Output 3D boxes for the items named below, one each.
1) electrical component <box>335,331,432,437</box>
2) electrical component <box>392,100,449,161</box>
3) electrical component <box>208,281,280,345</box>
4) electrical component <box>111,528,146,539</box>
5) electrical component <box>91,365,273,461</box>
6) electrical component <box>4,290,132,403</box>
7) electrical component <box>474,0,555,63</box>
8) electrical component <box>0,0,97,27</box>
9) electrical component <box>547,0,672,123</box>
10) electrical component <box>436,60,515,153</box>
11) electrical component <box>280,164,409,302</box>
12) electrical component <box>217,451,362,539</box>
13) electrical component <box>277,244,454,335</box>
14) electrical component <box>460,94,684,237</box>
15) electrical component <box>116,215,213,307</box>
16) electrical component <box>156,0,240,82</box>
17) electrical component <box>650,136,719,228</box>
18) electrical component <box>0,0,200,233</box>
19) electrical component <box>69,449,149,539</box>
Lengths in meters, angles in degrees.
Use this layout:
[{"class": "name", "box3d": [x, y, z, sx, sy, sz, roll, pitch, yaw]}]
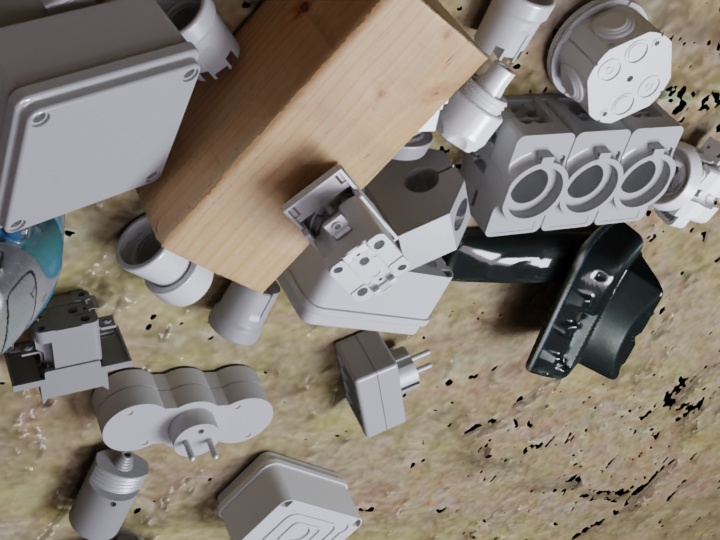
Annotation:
[{"class": "electrical component", "box3d": [0.026, 0.088, 0.911, 0.076, 0.047, 0.083, -22, 138, -11]}, {"class": "electrical component", "box3d": [0.029, -0.107, 0.721, 0.066, 0.048, 0.055, -6, 126, -26]}, {"class": "electrical component", "box3d": [-0.084, 0.026, 0.790, 0.040, 0.040, 0.046, 14, 116, -39]}, {"class": "electrical component", "box3d": [-0.208, 0.273, 0.921, 0.099, 0.099, 0.064, -31, 133, 0]}, {"class": "electrical component", "box3d": [-0.130, 0.118, 0.827, 0.138, 0.073, 0.052, 1, 130, -31]}, {"class": "electrical component", "box3d": [-0.202, 0.050, 0.740, 0.081, 0.042, 0.063, -12, 128, -21]}, {"class": "electrical component", "box3d": [0.101, -0.166, 0.710, 0.040, 0.040, 0.046, 0, 137, -31]}, {"class": "electrical component", "box3d": [-0.173, -0.139, 0.573, 0.065, 0.044, 0.044, -31, 139, -7]}, {"class": "electrical component", "box3d": [0.178, -0.149, 0.763, 0.080, 0.051, 0.080, -17, 137, -16]}, {"class": "electrical component", "box3d": [0.082, -0.116, 0.745, 0.043, 0.043, 0.062, 18, 118, -41]}, {"class": "electrical component", "box3d": [-0.006, -0.019, 0.634, 0.042, 0.063, 0.081, -36, 141, 7]}, {"class": "electrical component", "box3d": [-0.064, 0.218, 0.978, 0.078, 0.057, 0.113, -45, 137, 16]}, {"class": "electrical component", "box3d": [0.000, 0.000, 0.785, 0.113, 0.078, 0.057, 8, 123, -36]}, {"class": "electrical component", "box3d": [0.159, -0.080, 0.813, 0.150, 0.061, 0.089, -7, 133, -25]}, {"class": "electrical component", "box3d": [-0.131, -0.006, 0.726, 0.045, 0.045, 0.055, -35, 139, 5]}, {"class": "electrical component", "box3d": [-0.096, -0.136, 0.623, 0.040, 0.040, 0.046, -35, 145, 5]}, {"class": "electrical component", "box3d": [0.266, -0.074, 0.886, 0.057, 0.058, 0.078, 10, 125, -41]}, {"class": "electrical component", "box3d": [-0.154, -0.085, 0.584, 0.109, 0.056, 0.108, -26, 161, -37]}, {"class": "electrical component", "box3d": [-0.201, 0.175, 0.865, 0.043, 0.043, 0.081, 7, 127, -35]}]
